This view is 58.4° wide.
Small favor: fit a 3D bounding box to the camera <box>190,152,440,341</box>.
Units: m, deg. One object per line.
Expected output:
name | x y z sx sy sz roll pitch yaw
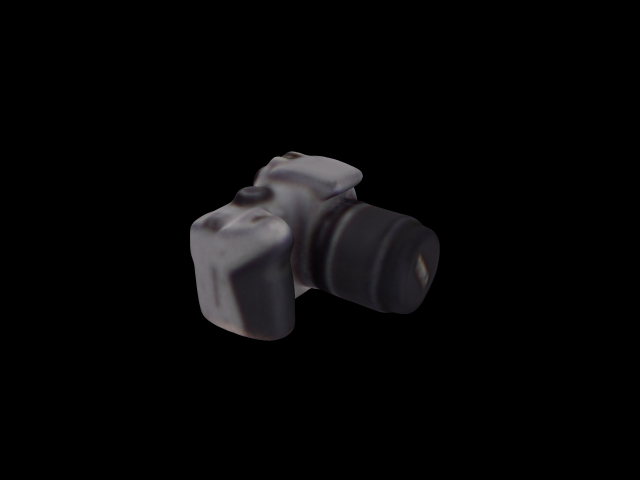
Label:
camera | 0.004 0.001 0.400 0.136 0.101 0.143 18 32 32
